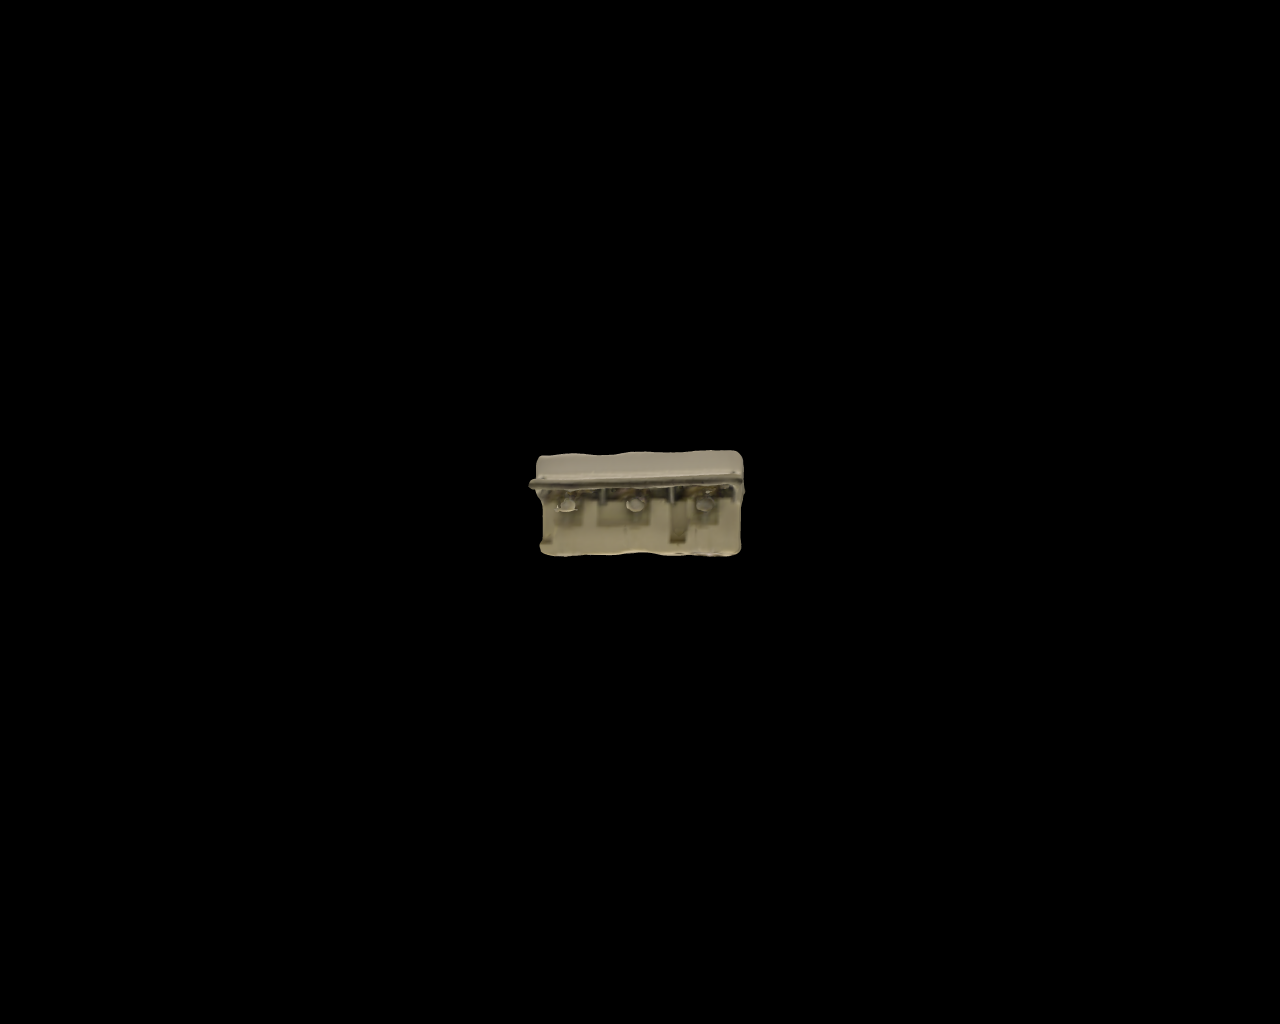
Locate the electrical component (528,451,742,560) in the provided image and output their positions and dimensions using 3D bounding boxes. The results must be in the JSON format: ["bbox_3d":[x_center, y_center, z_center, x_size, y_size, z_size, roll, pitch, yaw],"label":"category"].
[{"bbox_3d":[0.001,-0.003,0.650,0.121,0.063,0.078,0,-4,7],"label":"electrical component"}]
